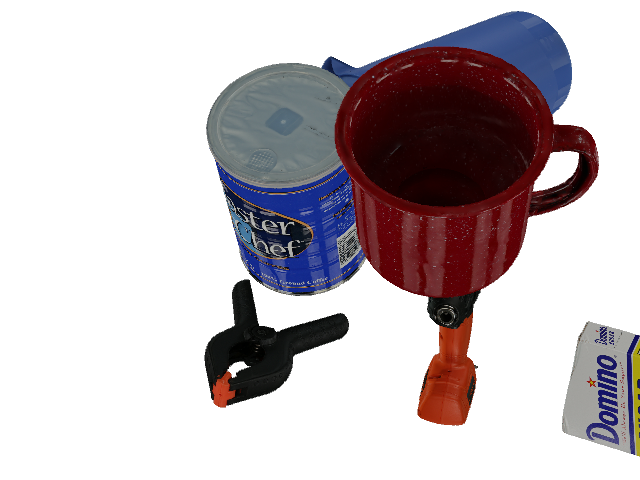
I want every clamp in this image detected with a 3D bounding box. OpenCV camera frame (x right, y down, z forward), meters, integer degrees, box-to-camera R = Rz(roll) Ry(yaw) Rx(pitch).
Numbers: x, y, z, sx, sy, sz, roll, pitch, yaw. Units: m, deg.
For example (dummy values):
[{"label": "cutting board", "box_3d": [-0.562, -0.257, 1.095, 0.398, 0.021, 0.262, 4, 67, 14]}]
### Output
[{"label": "clamp", "box_3d": [-0.062, 0.091, 0.986, 0.120, 0.039, 0.171, 18, 29, 25]}]

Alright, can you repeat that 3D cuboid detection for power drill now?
[{"label": "power drill", "box_3d": [0.138, 0.095, 1.108, 0.057, 0.188, 0.184, 10, 27, 13]}]

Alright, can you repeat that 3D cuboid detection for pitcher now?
[{"label": "pitcher", "box_3d": [0.122, -0.112, 0.957, 0.242, 0.149, 0.145, -29, 39, -35]}]

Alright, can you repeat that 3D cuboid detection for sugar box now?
[{"label": "sugar box", "box_3d": [0.289, 0.135, 0.859, 0.176, 0.093, 0.048, 13, 25, 20]}]

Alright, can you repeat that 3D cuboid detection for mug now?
[{"label": "mug", "box_3d": [0.067, -0.028, 0.487, 0.117, 0.093, 0.081, -8, -33, 1]}]

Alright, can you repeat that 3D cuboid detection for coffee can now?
[{"label": "coffee can", "box_3d": [-0.018, -0.040, 0.754, 0.103, 0.103, 0.140, 0, -34, 6]}]
